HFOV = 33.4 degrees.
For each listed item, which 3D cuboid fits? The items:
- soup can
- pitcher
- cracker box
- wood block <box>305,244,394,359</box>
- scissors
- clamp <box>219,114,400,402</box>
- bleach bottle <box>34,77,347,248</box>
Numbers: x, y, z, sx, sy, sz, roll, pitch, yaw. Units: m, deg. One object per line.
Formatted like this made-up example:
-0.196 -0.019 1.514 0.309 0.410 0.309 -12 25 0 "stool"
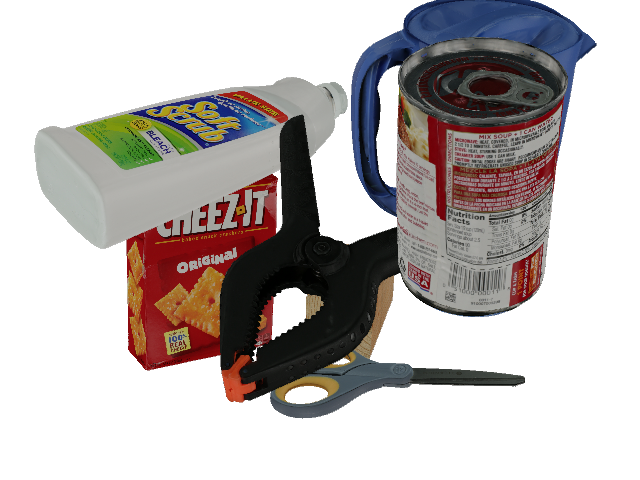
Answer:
0.067 -0.026 0.459 0.068 0.102 0.068 -2 37 1 "soup can"
0.116 -0.062 0.850 0.149 0.243 0.144 18 35 26 "pitcher"
-0.135 0.028 1.220 0.163 0.214 0.072 -8 23 -29 "cracker box"
0.045 0.082 1.509 0.091 0.090 0.206 5 21 11 "wood block"
0.048 0.116 0.831 0.202 0.016 0.096 10 36 23 "scissors"
-0.004 0.008 0.656 0.165 0.036 0.209 29 58 25 "clamp"
-0.087 -0.079 0.834 0.250 0.068 0.103 -26 50 -33 "bleach bottle"
